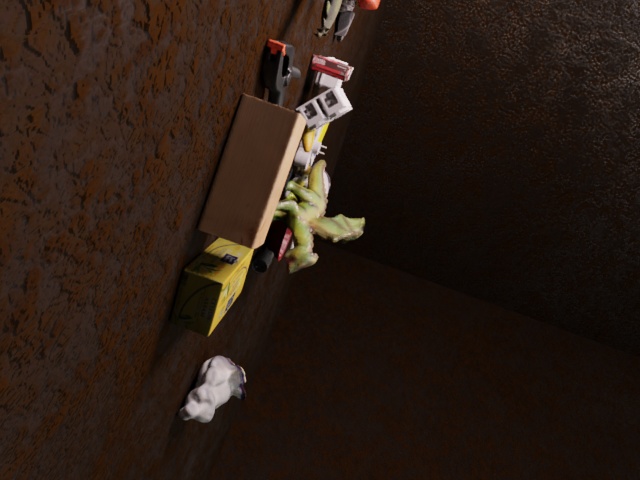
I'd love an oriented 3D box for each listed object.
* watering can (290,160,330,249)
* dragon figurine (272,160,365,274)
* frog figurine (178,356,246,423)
[{"bbox_3d":[-0.042,-0.122,1.807,0.227,0.104,0.343,-67,175,-71],"label":"watering can"},{"bbox_3d":[0.004,-0.068,1.357,0.419,0.244,0.119,-51,165,-40],"label":"dragon figurine"},{"bbox_3d":[-0.253,0.339,1.152,0.161,0.124,0.134,-22,155,-35],"label":"frog figurine"}]
